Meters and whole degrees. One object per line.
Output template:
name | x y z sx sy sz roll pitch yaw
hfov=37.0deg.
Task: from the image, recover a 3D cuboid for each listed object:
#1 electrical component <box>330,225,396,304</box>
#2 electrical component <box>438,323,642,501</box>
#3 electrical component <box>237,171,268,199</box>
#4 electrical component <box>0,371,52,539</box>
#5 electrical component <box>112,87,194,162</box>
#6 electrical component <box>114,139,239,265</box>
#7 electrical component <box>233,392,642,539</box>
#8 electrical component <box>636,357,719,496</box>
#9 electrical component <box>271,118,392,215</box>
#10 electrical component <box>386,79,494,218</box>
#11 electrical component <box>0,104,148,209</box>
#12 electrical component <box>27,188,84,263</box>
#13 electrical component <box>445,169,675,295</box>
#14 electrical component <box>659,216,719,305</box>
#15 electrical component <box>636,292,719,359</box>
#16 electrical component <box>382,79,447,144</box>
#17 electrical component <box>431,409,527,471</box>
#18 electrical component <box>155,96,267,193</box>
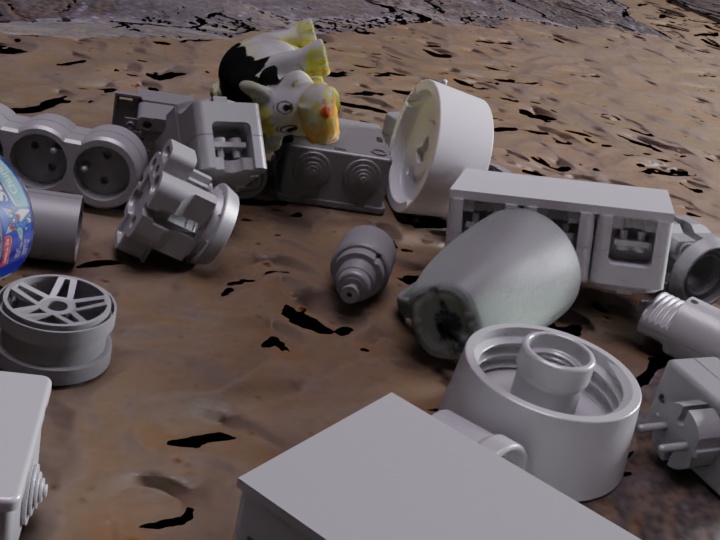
electrical component | 0.000 0.000 0.710 0.040 0.040 0.078 15 26 4
electrical component | 0.101 0.069 0.592 0.108 0.060 0.108 10 25 -5
electrical component | -0.097 -0.084 0.839 0.044 0.044 0.065 0 33 -25
electrical component | -0.180 0.082 0.445 0.100 0.048 0.099 8 26 -11
electrical component | -0.160 -0.115 0.869 0.081 0.042 0.063 6 28 -12
electrical component | -0.116 -0.038 0.701 0.057 0.078 0.058 26 19 -25
electrical component | 0.049 0.134 0.433 0.186 0.060 0.105 28 29 29
electrical component | 0.191 0.091 0.604 0.076 0.047 0.083 -1 29 -26
electrical component | -0.024 -0.090 0.875 0.100 0.048 0.099 7 26 -11
electrical component | 0.069 -0.093 0.862 0.060 0.108 0.108 11 25 -18
electrical component | -0.222 -0.087 0.771 0.138 0.052 0.073 10 20 -6
electrical component | -0.216 -0.031 0.668 0.081 0.043 0.043 7 26 -11
electrical component | 0.141 -0.027 0.766 0.150 0.061 0.089 7 16 11
electrical component | 0.248 -0.006 0.821 0.078 0.058 0.057 -1 26 -27
electrical component | 0.225 0.042 0.727 0.081 0.043 0.043 29 30 30
electrical component | 0.062 -0.137 0.979 0.066 0.076 0.047 -10 34 -40
electrical component | 0.054 0.095 0.541 0.040 0.040 0.046 -13 30 -43
electrical component | -0.108 -0.086 0.766 0.050 0.055 0.089 -3 -11 -30
